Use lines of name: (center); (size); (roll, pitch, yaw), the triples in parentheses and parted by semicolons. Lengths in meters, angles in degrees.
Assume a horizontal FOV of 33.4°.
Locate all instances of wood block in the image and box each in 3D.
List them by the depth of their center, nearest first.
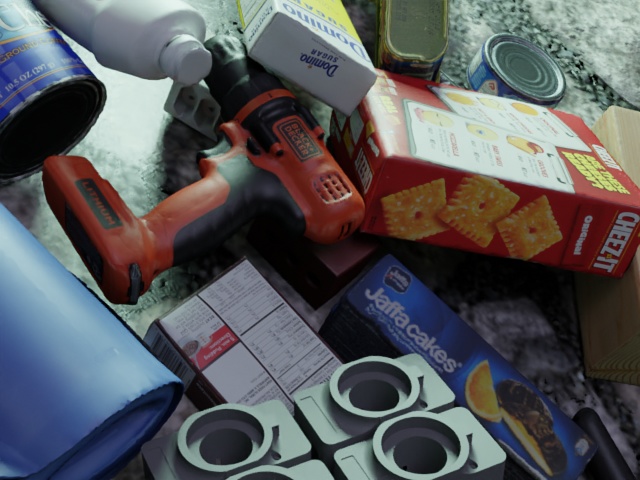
wood block: (0.263, 0.006, 0.861); (0.090, 0.090, 0.206); (11, 57, -15)

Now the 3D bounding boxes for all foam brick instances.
foam brick: (-0.005, 0.001, 0.779); (0.078, 0.053, 0.051); (44, 54, 10)

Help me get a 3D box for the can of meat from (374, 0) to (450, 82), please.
can of meat: (0.077, -0.180, 0.883); (0.057, 0.084, 0.102); (3, 80, -1)

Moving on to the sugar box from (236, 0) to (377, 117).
sugar box: (-0.016, -0.167, 0.824); (0.093, 0.048, 0.176); (29, 20, -24)

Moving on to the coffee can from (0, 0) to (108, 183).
coffee can: (-0.230, -0.124, 0.734); (0.102, 0.103, 0.140); (-34, 77, -34)

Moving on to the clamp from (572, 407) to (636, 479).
clamp: (0.239, 0.221, 0.746); (0.164, 0.036, 0.209); (26, 48, -3)

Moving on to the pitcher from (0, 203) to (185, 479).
pitcher: (-0.200, 0.046, 0.637); (0.144, 0.149, 0.243); (-39, 76, -20)

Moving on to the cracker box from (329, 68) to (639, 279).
cracker box: (0.123, -0.053, 0.820); (0.213, 0.072, 0.164); (11, 30, -16)

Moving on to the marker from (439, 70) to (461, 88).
marker: (0.104, -0.137, 0.929); (0.121, 0.020, 0.020); (42, 54, 7)

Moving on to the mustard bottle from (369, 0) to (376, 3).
mustard bottle: (0.046, -0.260, 0.957); (0.191, 0.058, 0.096); (-2, 73, -23)

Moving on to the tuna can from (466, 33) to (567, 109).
tuna can: (0.174, -0.142, 0.944); (0.086, 0.034, 0.086); (15, 47, -18)

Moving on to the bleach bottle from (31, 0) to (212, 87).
bleach bottle: (-0.153, -0.183, 0.770); (0.102, 0.068, 0.251); (-25, 49, -30)

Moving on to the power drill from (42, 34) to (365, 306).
power drill: (-0.087, -0.050, 0.722); (0.187, 0.057, 0.184); (-25, 65, -24)

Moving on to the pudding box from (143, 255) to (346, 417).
pudding box: (-0.049, 0.079, 0.722); (0.113, 0.039, 0.089); (48, 54, 8)
